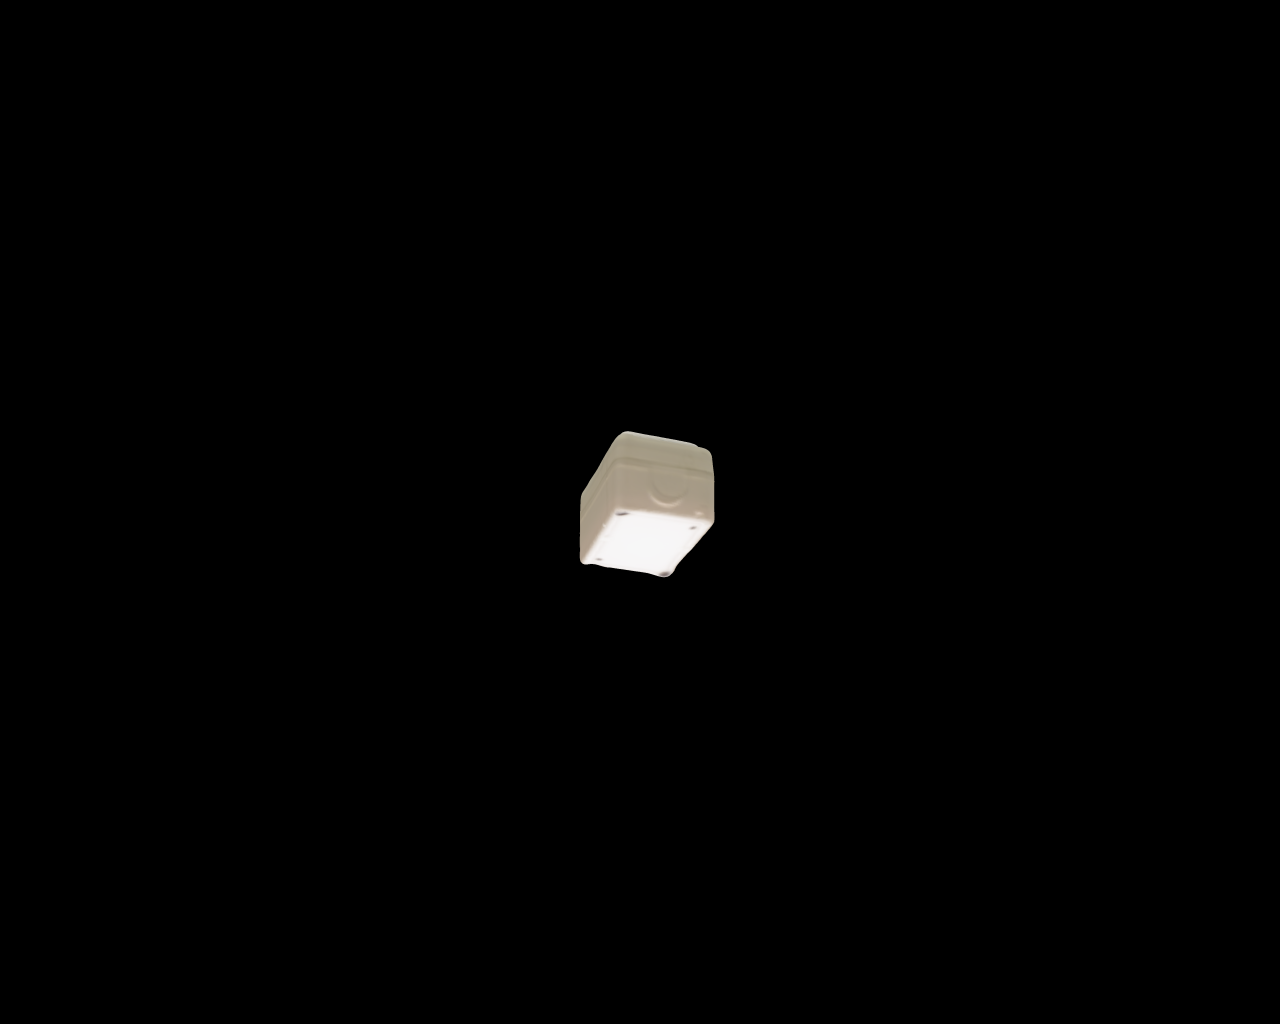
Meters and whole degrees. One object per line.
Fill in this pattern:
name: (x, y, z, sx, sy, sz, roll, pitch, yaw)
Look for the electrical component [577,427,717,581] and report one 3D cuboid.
electrical component: (0.001, -0.003, 0.650, 0.062, 0.061, 0.096, 9, -30, -17)
